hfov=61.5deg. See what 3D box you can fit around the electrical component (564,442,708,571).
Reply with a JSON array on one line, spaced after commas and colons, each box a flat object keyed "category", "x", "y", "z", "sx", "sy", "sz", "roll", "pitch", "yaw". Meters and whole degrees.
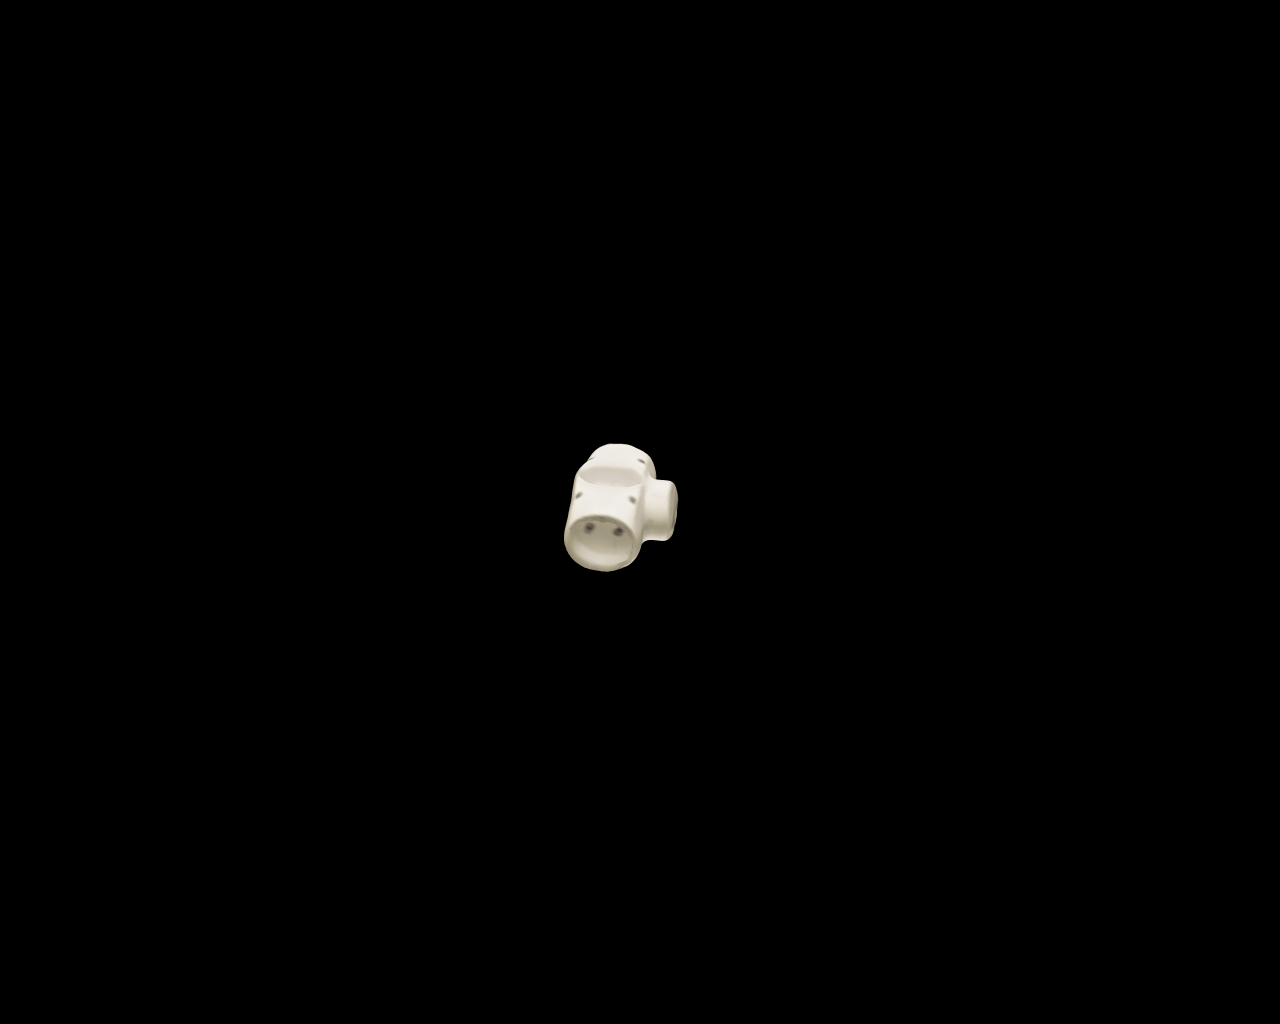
[{"category": "electrical component", "x": 0.001, "y": -0.003, "z": 0.650, "sx": 0.079, "sy": 0.043, "sz": 0.077, "roll": 6, "pitch": 37, "yaw": 8}]
